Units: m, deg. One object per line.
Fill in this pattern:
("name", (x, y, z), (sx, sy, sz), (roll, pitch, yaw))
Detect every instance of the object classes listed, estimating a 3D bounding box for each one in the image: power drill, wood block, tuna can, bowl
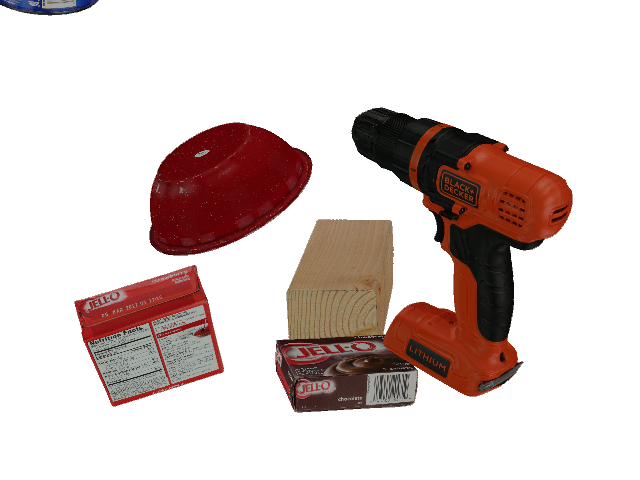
("power drill", (0.090, 0.007, 0.782), (0.057, 0.188, 0.185), (-24, 39, -36))
("wood block", (0.026, 0.053, 1.155), (0.091, 0.090, 0.206), (1, 21, 8))
("tuna can", (-0.205, -0.200, 0.793), (0.086, 0.034, 0.086), (6, 36, -5))
("bowl", (-0.091, -0.057, 0.942), (0.162, 0.055, 0.162), (-21, 29, 12))

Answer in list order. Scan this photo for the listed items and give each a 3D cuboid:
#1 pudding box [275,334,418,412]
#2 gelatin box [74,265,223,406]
("pudding box", (0.021, 0.118, 0.962), (0.113, 0.039, 0.090), (0, 17, -13))
("gelatin box", (-0.100, 0.058, 0.636), (0.073, 0.030, 0.089), (-17, -34, -9))
